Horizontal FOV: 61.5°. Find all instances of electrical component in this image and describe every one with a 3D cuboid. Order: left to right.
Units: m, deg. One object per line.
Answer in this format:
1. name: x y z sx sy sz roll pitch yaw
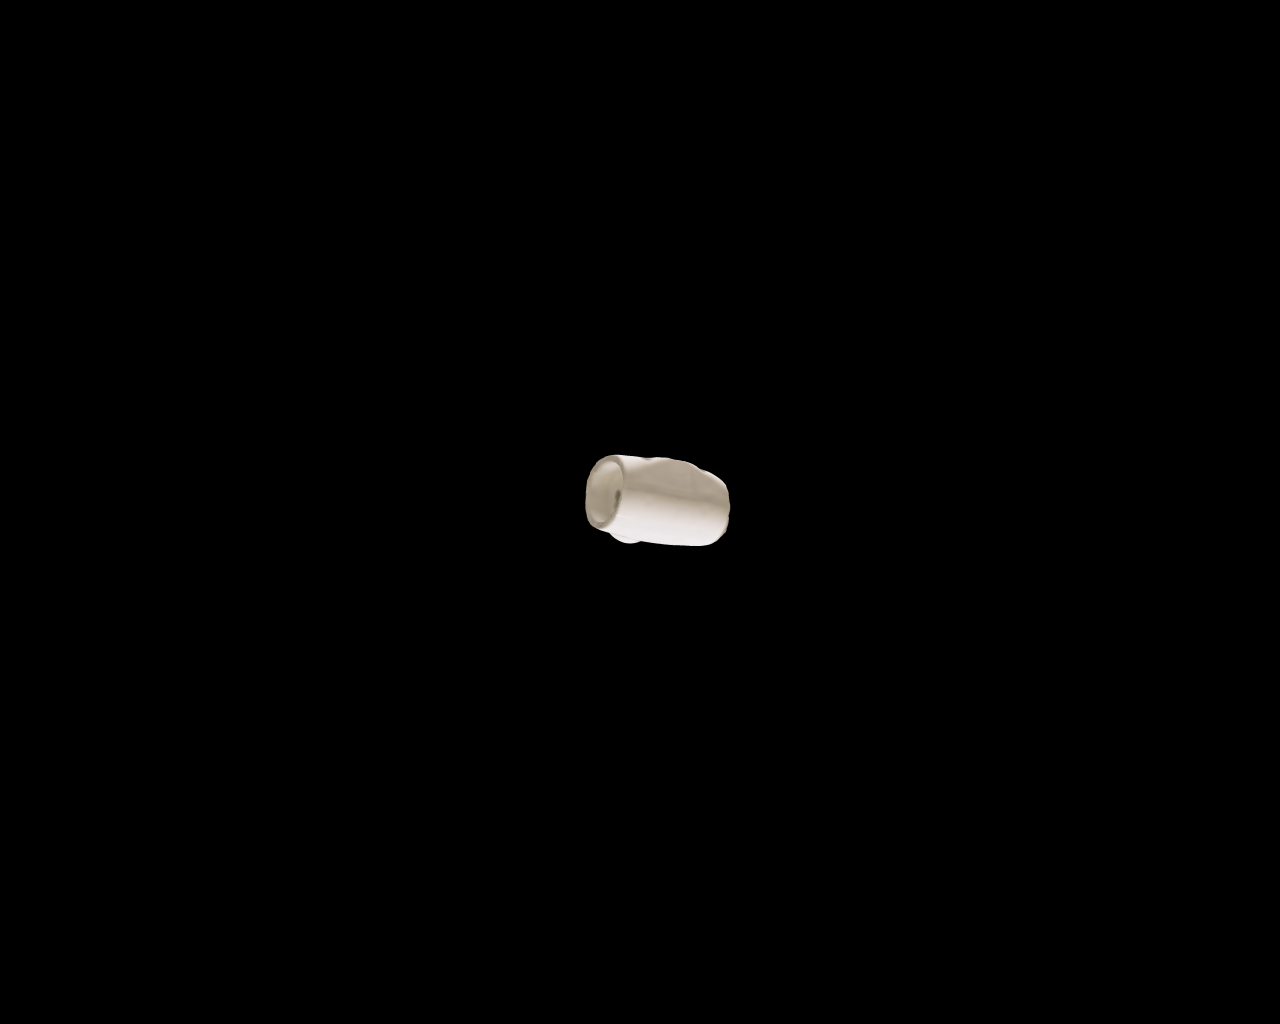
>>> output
1. electrical component: 0.001 -0.003 0.650 0.077 0.044 0.079 10 -18 -33
